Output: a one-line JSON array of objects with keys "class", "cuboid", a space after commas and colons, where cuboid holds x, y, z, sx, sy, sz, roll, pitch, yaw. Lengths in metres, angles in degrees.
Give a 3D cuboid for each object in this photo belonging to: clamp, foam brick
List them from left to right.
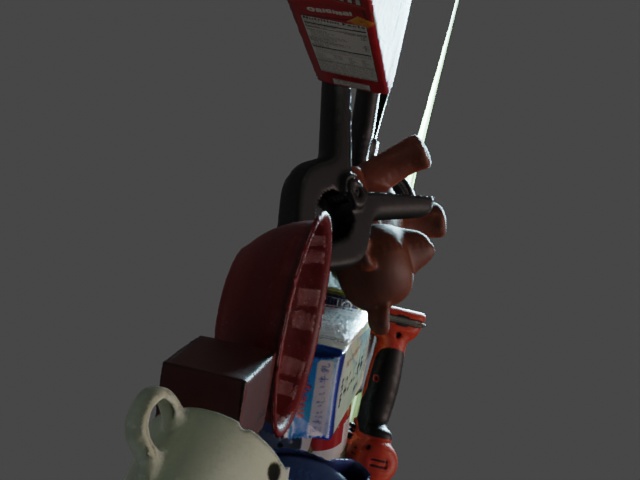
[{"class": "foam brick", "cuboid": [-0.063, 0.095, 0.641, 0.078, 0.051, 0.053, -32, 132, -78]}, {"class": "clamp", "cuboid": [0.025, -0.033, 0.899, 0.164, 0.036, 0.209, 49, 43, -24]}, {"class": "clamp", "cuboid": [0.046, -0.105, 1.151, 0.120, 0.039, 0.171, -16, 120, -75]}]

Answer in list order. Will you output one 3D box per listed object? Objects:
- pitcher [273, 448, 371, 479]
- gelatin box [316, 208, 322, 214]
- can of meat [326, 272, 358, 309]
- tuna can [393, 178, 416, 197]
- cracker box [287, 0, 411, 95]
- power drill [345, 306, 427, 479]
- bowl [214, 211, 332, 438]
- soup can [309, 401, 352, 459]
[{"class": "pitcher", "cuboid": [-0.036, 0.274, 0.838, 0.243, 0.149, 0.145, 92, -4, -58]}, {"class": "gelatin box", "cuboid": [-0.006, 0.001, 0.965, 0.073, 0.030, 0.089, 28, 72, -82]}, {"class": "can of meat", "cuboid": [0.016, 0.076, 1.109, 0.102, 0.057, 0.084, -47, 148, -73]}, {"class": "tuna can", "cuboid": [0.065, -0.038, 1.192, 0.033, 0.086, 0.086, 46, 55, -77]}, {"class": "cracker box", "cuboid": [0.030, -0.222, 0.794, 0.213, 0.072, 0.164, 54, 48, -77]}, {"class": "power drill", "cuboid": [0.057, 0.163, 1.155, 0.184, 0.057, 0.187, 166, -64, -78]}, {"class": "bowl", "cuboid": [-0.036, 0.054, 0.753, 0.162, 0.055, 0.162, 11, 90, -81]}, {"class": "soup can", "cuboid": [-0.005, 0.186, 1.067, 0.068, 0.068, 0.102, -67, 165, -54]}]
